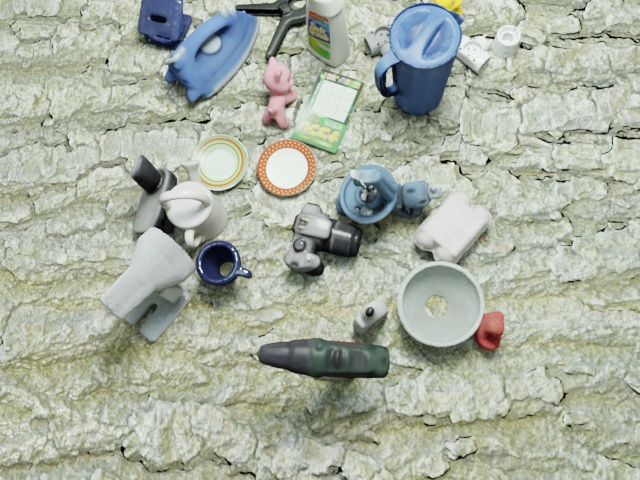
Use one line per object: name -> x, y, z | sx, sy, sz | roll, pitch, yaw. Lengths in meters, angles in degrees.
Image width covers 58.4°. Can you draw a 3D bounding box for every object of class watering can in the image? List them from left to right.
watering can -> -0.263, -0.075, 1.161 | 0.101, 0.194, 0.173 | -24, 76, 0

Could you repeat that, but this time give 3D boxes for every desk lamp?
desk lamp -> -0.328, 0.091, 1.121 | 0.117, 0.213, 0.203 | 36, 83, 12

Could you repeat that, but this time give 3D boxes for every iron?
iron -> -0.238, -0.438, 1.266 | 0.118, 0.141, 0.258 | 40, 84, 13

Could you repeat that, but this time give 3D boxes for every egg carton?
egg carton -> 0.267, -0.023, 1.162 | 0.107, 0.069, 0.150 | 40, 84, 12

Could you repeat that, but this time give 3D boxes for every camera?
camera -> 0.011, 0.004, 1.165 | 0.136, 0.101, 0.143 | 14, 79, 9

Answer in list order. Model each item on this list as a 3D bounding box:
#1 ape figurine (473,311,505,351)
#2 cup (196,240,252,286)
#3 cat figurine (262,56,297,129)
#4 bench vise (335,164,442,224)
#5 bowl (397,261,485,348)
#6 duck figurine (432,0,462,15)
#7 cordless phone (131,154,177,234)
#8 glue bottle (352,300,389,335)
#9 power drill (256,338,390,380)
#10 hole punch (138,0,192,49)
ape figurine -> 0.329, 0.170, 1.102 | 0.076, 0.092, 0.078 | 39, 84, 12
cup -> -0.186, 0.058, 1.176 | 0.117, 0.095, 0.092 | 19, 80, 10
cat figurine -> -0.093, -0.323, 1.238 | 0.067, 0.118, 0.128 | 11, 79, 8
bench vise -> 0.128, -0.108, 1.117 | 0.207, 0.220, 0.121 | -20, 76, 1
bowl -> 0.234, 0.129, 1.129 | 0.167, 0.075, 0.167 | -1, 78, 5
duck figurine -> 0.265, -0.509, 1.260 | 0.104, 0.086, 0.077 | -16, 76, 2
cordless phone -> -0.360, -0.092, 1.179 | 0.094, 0.185, 0.148 | 8, 79, 8
glue bottle -> 0.095, 0.144, 1.089 | 0.078, 0.173, 0.037 | -43, 77, -4
power drill -> 0.013, 0.222, 1.062 | 0.229, 0.208, 0.075 | 1, 78, 6
hole punch -> -0.360, -0.505, 1.319 | 0.108, 0.091, 0.101 | 15, 80, 9
